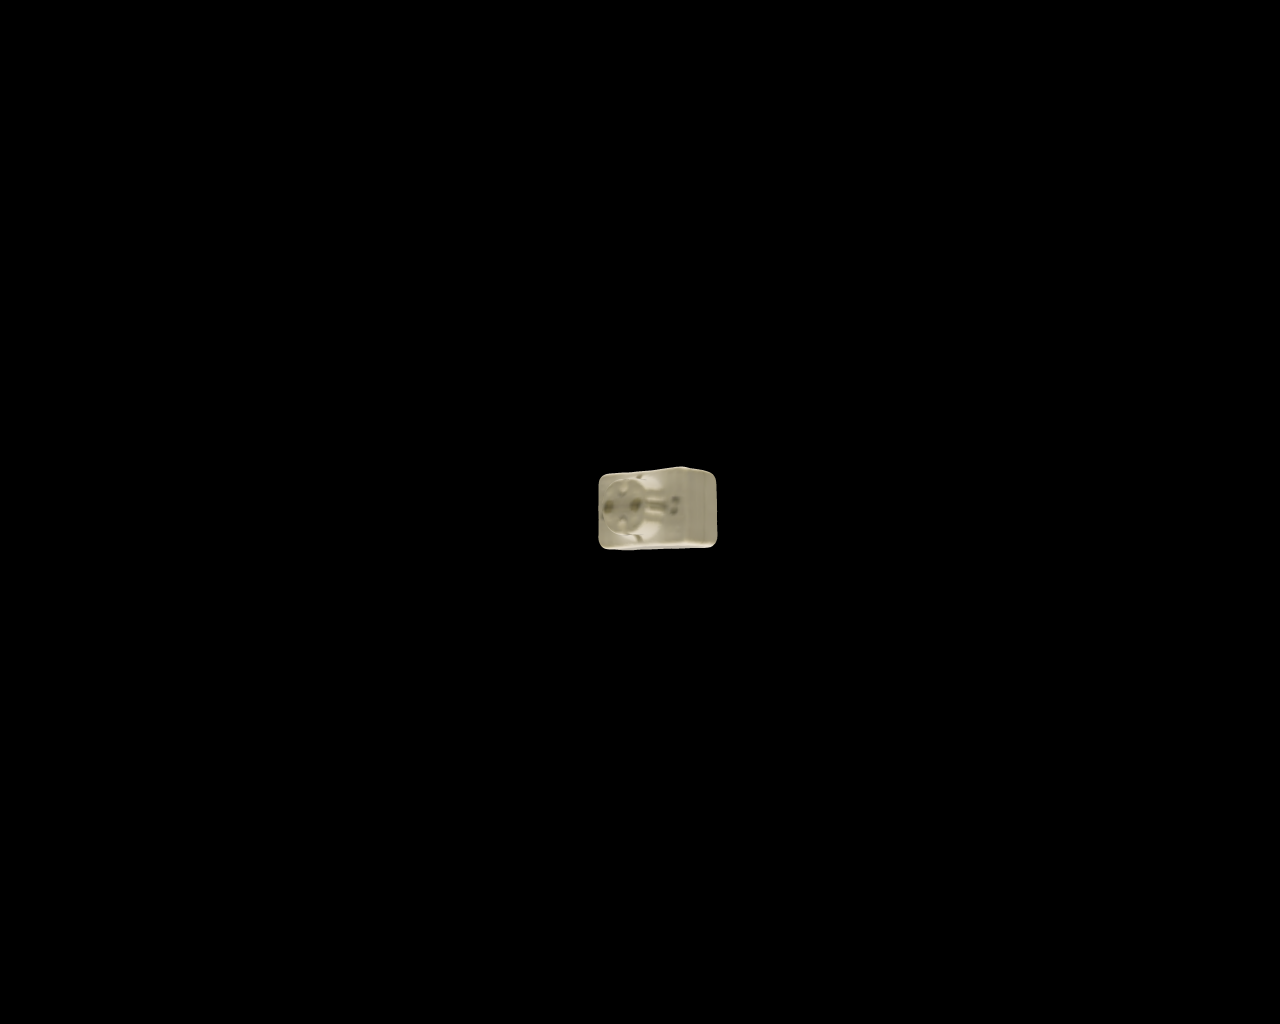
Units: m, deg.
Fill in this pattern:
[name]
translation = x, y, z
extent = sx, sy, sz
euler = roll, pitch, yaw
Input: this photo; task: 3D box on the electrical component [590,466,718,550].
[electrical component]
translation = 0.001, -0.003, 0.650
extent = 0.066, 0.047, 0.077
euler = -3, -6, 33
